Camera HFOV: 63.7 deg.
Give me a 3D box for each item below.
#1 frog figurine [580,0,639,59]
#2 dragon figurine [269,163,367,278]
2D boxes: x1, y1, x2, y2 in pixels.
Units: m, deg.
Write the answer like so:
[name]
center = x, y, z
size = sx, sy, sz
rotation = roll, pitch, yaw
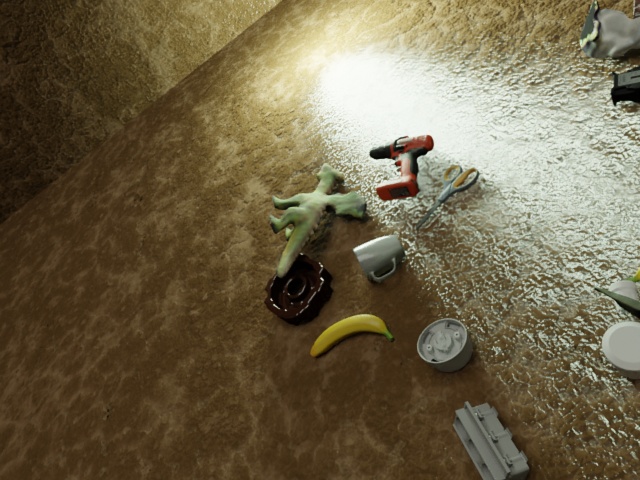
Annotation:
[frog figurine]
center = 0.704, -0.480, 1.204
size = 0.159, 0.119, 0.141
rotation = 13, 48, 4
[dragon figurine]
center = 0.004, -0.068, 1.343
size = 0.242, 0.119, 0.420
rotation = -17, 39, 11
